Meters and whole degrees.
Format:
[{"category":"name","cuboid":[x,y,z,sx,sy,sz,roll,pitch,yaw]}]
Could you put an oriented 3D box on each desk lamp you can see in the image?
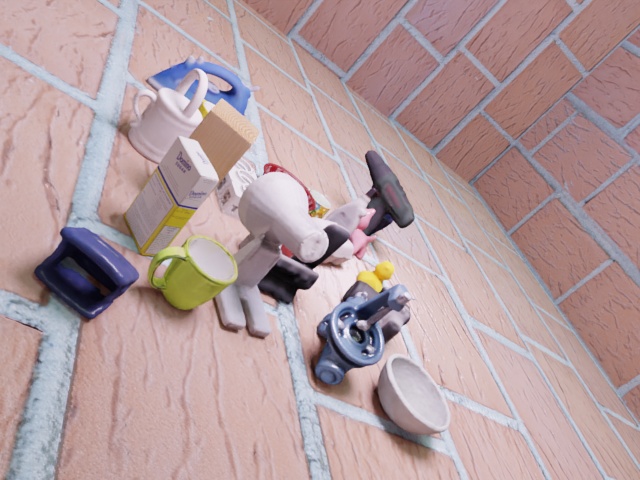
[{"category":"desk lamp","cuboid":[-0.084,0.017,0.964,0.118,0.213,0.203,23,30,-43]}]

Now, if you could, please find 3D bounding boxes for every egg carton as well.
[{"category":"egg carton","cuboid":[0.012,0.005,1.347,0.151,0.069,0.107,10,40,-55]}]

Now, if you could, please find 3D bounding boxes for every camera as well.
[{"category":"camera","cuboid":[0.127,0.141,1.267,0.137,0.100,0.143,42,22,-6]}]

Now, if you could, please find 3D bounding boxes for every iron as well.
[{"category":"iron","cuboid":[-0.279,-0.381,1.420,0.259,0.141,0.118,24,30,-41]}]

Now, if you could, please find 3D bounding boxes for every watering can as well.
[{"category":"watering can","cuboid":[-0.275,-0.249,1.123,0.100,0.193,0.173,54,24,22]}]

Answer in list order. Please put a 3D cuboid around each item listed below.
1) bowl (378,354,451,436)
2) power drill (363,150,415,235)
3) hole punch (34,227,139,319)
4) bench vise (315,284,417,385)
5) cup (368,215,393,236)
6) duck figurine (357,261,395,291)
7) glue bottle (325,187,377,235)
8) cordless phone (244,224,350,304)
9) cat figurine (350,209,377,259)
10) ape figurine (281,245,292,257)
[{"category":"bowl","cuboid":[0.164,0.303,1.082,0.168,0.074,0.167,37,23,-19]},{"category":"power drill","cuboid":[0.143,-0.101,1.575,0.229,0.208,0.076,50,23,14]},{"category":"hole punch","cuboid":[-0.292,0.028,0.744,0.109,0.091,0.101,42,22,-7]},{"category":"bench vise","cuboid":[0.074,0.132,1.030,0.122,0.219,0.207,33,25,-26]},{"category":"cup","cuboid":[0.155,-0.060,1.676,0.091,0.094,0.118,46,22,2]},{"category":"duck figurine","cuboid":[0.144,0.089,1.408,0.077,0.086,0.105,47,22,5]},{"category":"glue bottle","cuboid":[0.083,-0.070,1.465,0.078,0.173,0.037,49,22,11]},{"category":"cordless phone","cuboid":[-0.045,0.018,1.069,0.148,0.184,0.094,27,28,-37]},{"category":"cat figurine","cuboid":[0.104,-0.034,1.511,0.067,0.117,0.127,17,35,-49]},{"category":"ape figurine","cuboid":[-0.033,0.015,1.220,0.076,0.092,0.078,41,22,-9]}]
